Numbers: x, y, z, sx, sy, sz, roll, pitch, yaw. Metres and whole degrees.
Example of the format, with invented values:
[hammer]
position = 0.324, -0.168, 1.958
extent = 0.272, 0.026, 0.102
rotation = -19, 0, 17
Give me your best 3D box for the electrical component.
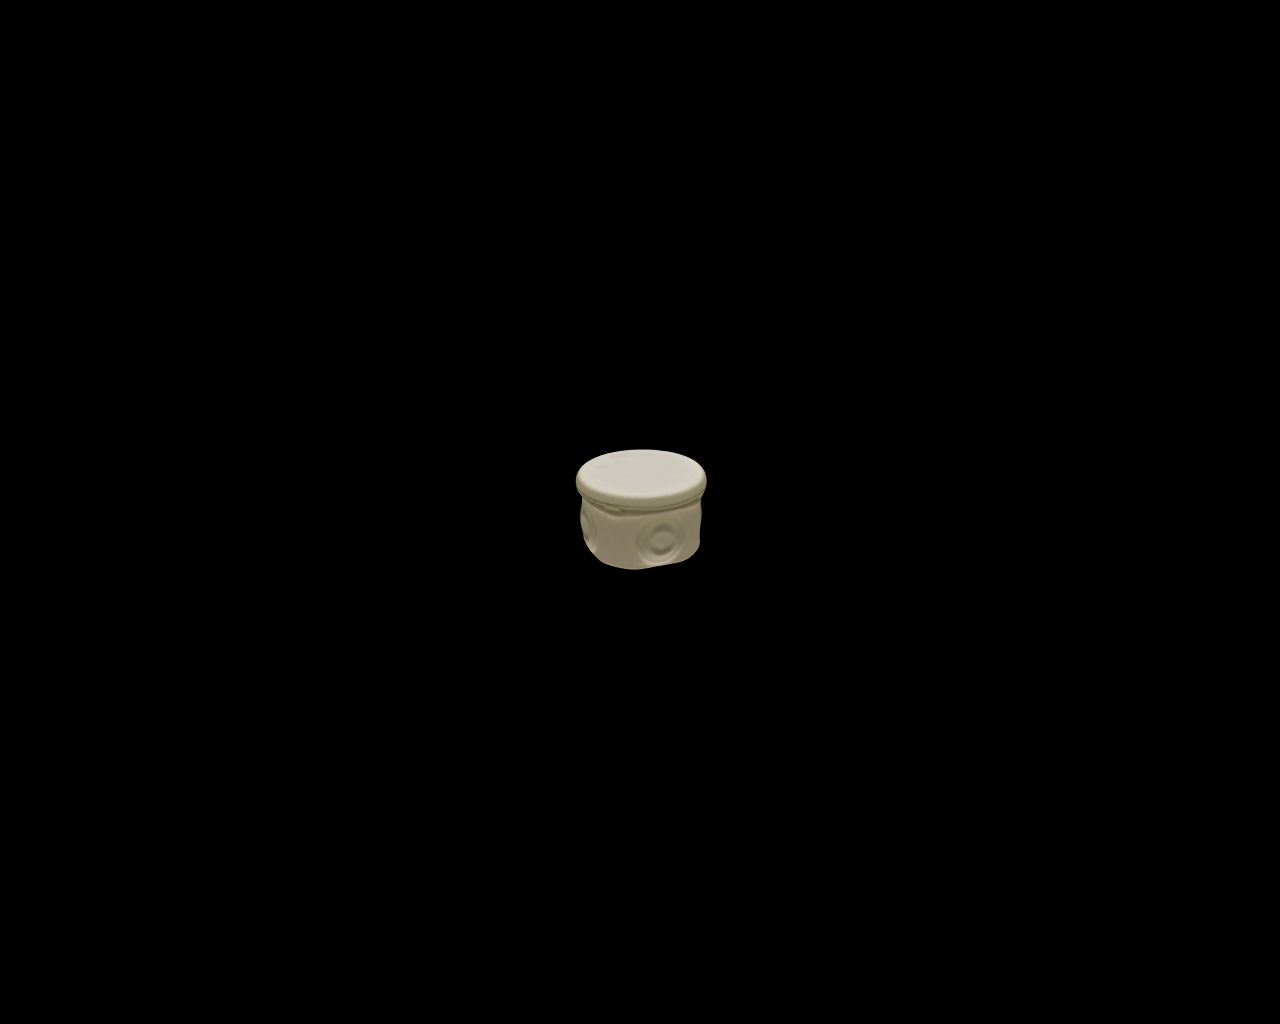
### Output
[electrical component]
position = 0.001, -0.003, 0.650
extent = 0.080, 0.050, 0.080
rotation = 0, 25, 0
